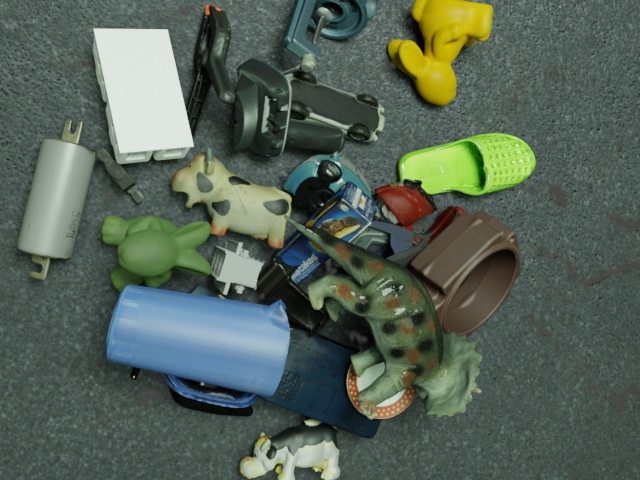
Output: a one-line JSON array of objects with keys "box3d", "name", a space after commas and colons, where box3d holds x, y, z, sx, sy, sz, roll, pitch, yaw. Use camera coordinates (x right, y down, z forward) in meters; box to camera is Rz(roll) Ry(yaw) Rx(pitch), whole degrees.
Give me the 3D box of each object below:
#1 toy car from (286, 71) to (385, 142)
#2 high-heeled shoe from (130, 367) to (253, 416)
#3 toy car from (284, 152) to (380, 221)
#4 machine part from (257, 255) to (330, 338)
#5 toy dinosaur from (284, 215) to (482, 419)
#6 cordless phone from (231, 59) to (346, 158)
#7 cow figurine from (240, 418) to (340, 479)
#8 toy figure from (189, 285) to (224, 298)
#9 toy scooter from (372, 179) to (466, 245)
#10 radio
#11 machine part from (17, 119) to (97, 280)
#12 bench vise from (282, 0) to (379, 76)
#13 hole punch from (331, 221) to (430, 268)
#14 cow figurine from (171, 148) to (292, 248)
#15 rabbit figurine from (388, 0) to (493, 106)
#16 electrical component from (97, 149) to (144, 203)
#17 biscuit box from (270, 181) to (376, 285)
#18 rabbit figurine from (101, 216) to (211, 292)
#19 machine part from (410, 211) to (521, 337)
[{"box3d": [0.017, -0.224, 0.910, 0.202, 0.056, 0.073, 16, 81, -16], "name": "toy car"}, {"box3d": [-0.200, 0.190, 0.876, 0.248, 0.086, 0.145, 33, 52, -31], "name": "high-heeled shoe"}, {"box3d": [0.031, -0.087, 0.894, 0.161, 0.109, 0.103, 36, 48, -12], "name": "toy car"}, {"box3d": [-0.041, 0.091, 0.859, 0.139, 0.039, 0.084, 45, 118, -4], "name": "machine part"}, {"box3d": [0.109, 0.116, 0.791, 0.192, 0.131, 0.404, -23, 106, 6], "name": "toy dinosaur"}, {"box3d": [-0.043, -0.193, 0.838, 0.184, 0.089, 0.146, 7, 134, -7], "name": "cordless phone"}, {"box3d": [-0.050, 0.352, 0.906, 0.167, 0.068, 0.098, 5, 85, -18], "name": "cow figurine"}, {"box3d": [-0.159, 0.140, 0.877, 0.064, 0.058, 0.154, -40, 105, 20], "name": "toy figure"}, {"box3d": [0.178, -0.040, 0.940, 0.135, 0.075, 0.183, -38, 107, 5], "name": "toy scooter"}, {"box3d": [0.007, 0.235, 0.916, 0.229, 0.073, 0.131, 25, 85, -16], "name": "radio"}, {"box3d": [-0.389, -0.060, 0.796, 0.079, 0.079, 0.243, 13, 88, -15], "name": "machine part"}, {"box3d": [-0.013, -0.378, 0.853, 0.223, 0.129, 0.240, 28, 65, -33], "name": "bench vise"}, {"box3d": [0.095, 0.027, 0.889, 0.116, 0.142, 0.092, -13, 55, -47], "name": "hole punch"}, {"box3d": [-0.140, -0.069, 0.859, 0.195, 0.085, 0.127, 15, 94, -13], "name": "cow figurine"}, {"box3d": [0.205, -0.322, 0.930, 0.162, 0.122, 0.173, 2, 110, -13], "name": "rabbit figurine"}, {"box3d": [-0.305, -0.097, 0.824, 0.021, 0.063, 0.094, -38, 102, -11], "name": "electrical component"}, {"box3d": [-0.002, -0.003, 0.851, 0.059, 0.063, 0.202, 38, 124, -14], "name": "biscuit box"}, {"box3d": [-0.241, 0.025, 0.790, 0.159, 0.170, 0.121, -1, 93, -14], "name": "rabbit figurine"}, {"box3d": [0.247, 0.069, 0.915, 0.201, 0.087, 0.201, -41, 137, -10], "name": "machine part"}]
